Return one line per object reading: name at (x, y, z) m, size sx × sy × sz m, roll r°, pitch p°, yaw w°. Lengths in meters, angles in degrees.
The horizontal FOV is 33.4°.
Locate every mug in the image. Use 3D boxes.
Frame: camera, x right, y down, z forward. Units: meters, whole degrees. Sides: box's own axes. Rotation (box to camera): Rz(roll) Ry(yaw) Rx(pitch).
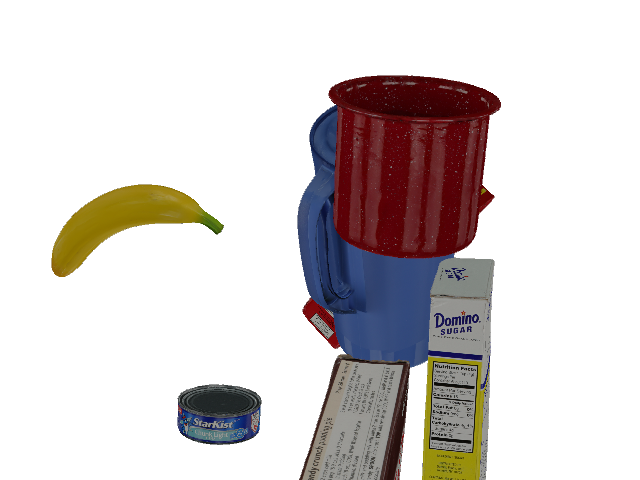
mug at (0.052, -0.045, 0.601) m, size 0.093 × 0.081 × 0.117 m, roll 8°, pitch 23°, yaw 14°

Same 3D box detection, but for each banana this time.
banana at (-0.188, -0.013, 0.993) m, size 0.198 × 0.069 × 0.037 m, roll -14°, pitch 17°, yaw 28°

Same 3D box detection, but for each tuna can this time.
tuna can at (-0.104, 0.178, 1.094) m, size 0.086 × 0.034 × 0.086 m, roll 3°, pitch 12°, yaw -1°

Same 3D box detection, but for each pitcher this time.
pitcher at (0.055, 0.004, 0.965) m, size 0.149 × 0.243 × 0.145 m, roll -5°, pitch 37°, yaw -1°

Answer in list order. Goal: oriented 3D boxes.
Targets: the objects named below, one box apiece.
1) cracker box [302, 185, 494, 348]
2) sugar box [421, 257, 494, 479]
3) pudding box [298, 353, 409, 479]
cracker box at (0.090, 0.015, 1.270) m, size 0.214 × 0.072 × 0.163 m, roll -49°, pitch -9°, yaw 34°
sugar box at (0.098, 0.108, 0.765) m, size 0.048 × 0.176 × 0.093 m, roll 1°, pitch 15°, yaw 11°
pudding box at (0.014, 0.115, 0.463) m, size 0.039 × 0.090 × 0.113 m, roll 7°, pitch 24°, yaw 6°
